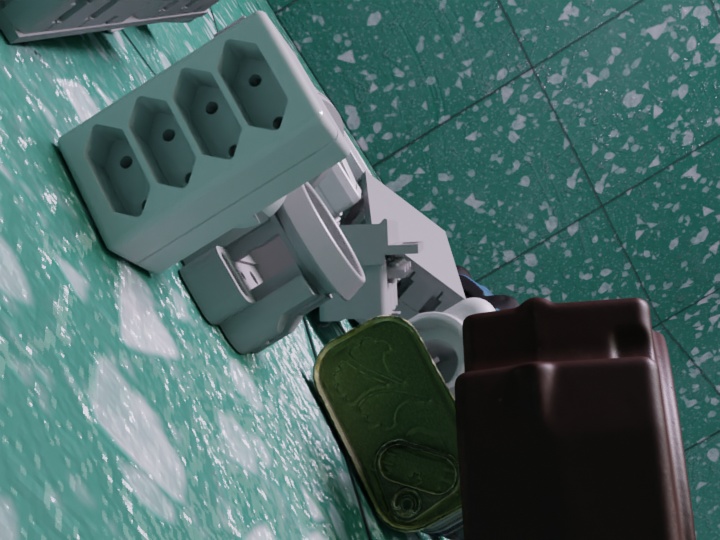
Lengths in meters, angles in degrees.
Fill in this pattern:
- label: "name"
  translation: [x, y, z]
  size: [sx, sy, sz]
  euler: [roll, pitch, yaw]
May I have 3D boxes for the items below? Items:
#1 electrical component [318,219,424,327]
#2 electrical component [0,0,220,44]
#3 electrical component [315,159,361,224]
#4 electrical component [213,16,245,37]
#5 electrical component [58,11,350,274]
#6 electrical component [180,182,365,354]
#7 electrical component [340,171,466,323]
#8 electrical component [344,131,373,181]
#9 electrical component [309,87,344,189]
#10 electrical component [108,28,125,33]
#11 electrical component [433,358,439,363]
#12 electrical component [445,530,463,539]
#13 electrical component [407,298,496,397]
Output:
- label: "electrical component"
  translation: [0.000, 0.000, 0.682]
  size: [0.121, 0.079, 0.063]
  euler: [-25, 113, -85]
- label: "electrical component"
  translation: [-0.105, -0.163, 0.449]
  size: [0.105, 0.060, 0.186]
  euler: [58, 20, -7]
- label: "electrical component"
  translation: [-0.035, -0.073, 0.816]
  size: [0.096, 0.061, 0.061]
  euler: [58, 5, -8]
- label: "electrical component"
  translation: [-0.078, -0.130, 0.735]
  size: [0.061, 0.062, 0.096]
  euler: [58, 5, -5]
- label: "electrical component"
  translation: [-0.048, -0.038, 0.385]
  size: [0.047, 0.083, 0.076]
  euler: [60, 6, 19]
- label: "electrical component"
  translation: [-0.035, -0.003, 0.450]
  size: [0.058, 0.057, 0.078]
  euler: [59, 5, 7]
- label: "electrical component"
  translation: [0.022, -0.008, 0.844]
  size: [0.089, 0.061, 0.150]
  euler: [36, 16, -15]
- label: "electrical component"
  translation: [-0.026, -0.082, 0.951]
  size: [0.108, 0.060, 0.108]
  euler: [58, 6, -9]
- label: "electrical component"
  translation: [-0.053, -0.069, 0.541]
  size: [0.051, 0.080, 0.080]
  euler: [56, 3, 32]
- label: "electrical component"
  translation: [-0.132, -0.169, 0.566]
  size: [0.077, 0.043, 0.079]
  euler: [58, 5, -9]
- label: "electrical component"
  translation: [0.041, 0.083, 0.728]
  size: [0.065, 0.047, 0.077]
  euler: [55, -7, -35]
- label: "electrical component"
  translation: [0.058, 0.134, 0.613]
  size: [0.043, 0.043, 0.062]
  euler: [54, 8, -39]
- label: "electrical component"
  translation: [0.049, 0.063, 0.642]
  size: [0.059, 0.095, 0.053]
  euler: [51, 9, -53]
